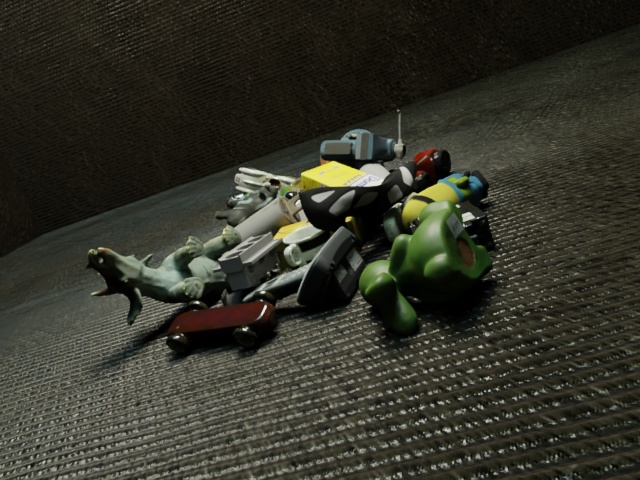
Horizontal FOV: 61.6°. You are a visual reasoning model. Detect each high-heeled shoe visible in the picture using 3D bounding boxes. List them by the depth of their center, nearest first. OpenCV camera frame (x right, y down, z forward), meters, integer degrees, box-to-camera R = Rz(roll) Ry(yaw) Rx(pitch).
[{"bbox_3d":[0.072,-0.097,0.965,0.249,0.145,0.086,-52,10,-30],"label":"high-heeled shoe"}]

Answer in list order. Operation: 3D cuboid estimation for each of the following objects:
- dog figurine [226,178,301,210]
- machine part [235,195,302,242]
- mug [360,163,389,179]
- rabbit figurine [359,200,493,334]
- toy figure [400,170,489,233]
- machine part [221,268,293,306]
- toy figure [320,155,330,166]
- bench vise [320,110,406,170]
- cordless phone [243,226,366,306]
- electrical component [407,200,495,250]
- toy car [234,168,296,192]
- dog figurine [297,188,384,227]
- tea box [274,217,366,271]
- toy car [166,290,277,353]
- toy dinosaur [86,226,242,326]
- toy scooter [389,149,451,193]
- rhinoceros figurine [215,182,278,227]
[{"bbox_3d":[-0.131,-0.098,1.466,0.219,0.108,0.192,-21,12,-16],"label":"dog figurine"},{"bbox_3d":[-0.128,-0.020,1.171,0.243,0.079,0.079,-33,11,21],"label":"machine part"},{"bbox_3d":[0.131,-0.109,1.219,0.109,0.080,0.107,-52,41,6],"label":"mug"},{"bbox_3d":[0.122,0.054,0.711,0.170,0.121,0.159,-31,14,38],"label":"rabbit figurine"},{"bbox_3d":[0.228,-0.068,0.975,0.180,0.082,0.089,-23,15,-15],"label":"toy figure"},{"bbox_3d":[-0.105,0.089,0.948,0.139,0.039,0.084,-21,24,-10],"label":"machine part"},{"bbox_3d":[0.034,-0.188,1.458,0.058,0.154,0.064,-16,18,5],"label":"toy figure"},{"bbox_3d":[0.130,-0.221,1.346,0.224,0.128,0.240,-9,-4,29],"label":"bench vise"},{"bbox_3d":[-0.029,0.059,0.881,0.184,0.088,0.146,-20,15,29],"label":"cordless phone"},{"bbox_3d":[0.205,-0.007,0.844,0.115,0.058,0.134,-20,16,8],"label":"electrical component"},{"bbox_3d":[-0.143,-0.154,1.527,0.202,0.073,0.056,12,16,-4],"label":"toy car"},{"bbox_3d":[0.064,-0.078,1.206,0.191,0.121,0.172,1,26,19],"label":"dog figurine"},{"bbox_3d":[-0.002,-0.003,1.062,0.170,0.068,0.098,-17,17,16],"label":"tea box"},{"bbox_3d":[-0.154,0.132,0.837,0.202,0.053,0.089,-13,38,29],"label":"toy car"},{"bbox_3d":[-0.236,0.064,1.027,0.192,0.131,0.404,-23,-10,34],"label":"toy dinosaur"},{"bbox_3d":[0.224,-0.157,1.281,0.135,0.075,0.184,-7,26,41],"label":"toy scooter"},{"bbox_3d":[-0.168,-0.079,1.301,0.112,0.073,0.190,-19,18,35],"label":"rhinoceros figurine"}]
